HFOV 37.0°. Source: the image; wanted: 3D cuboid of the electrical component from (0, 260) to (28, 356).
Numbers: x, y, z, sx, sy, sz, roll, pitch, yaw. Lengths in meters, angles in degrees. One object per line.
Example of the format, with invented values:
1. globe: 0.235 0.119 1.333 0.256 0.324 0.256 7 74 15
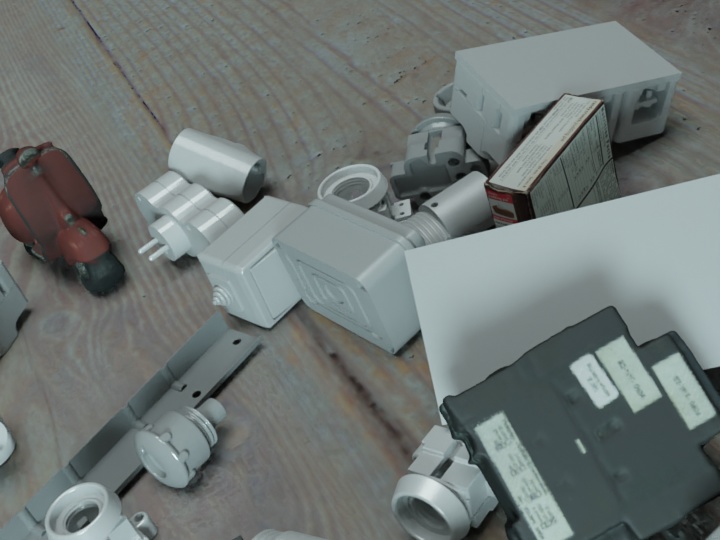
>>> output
1. electrical component: -0.326 0.043 0.904 0.050 0.055 0.089 -5 40 22

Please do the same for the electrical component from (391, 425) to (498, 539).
1. electrical component: 0.050 0.125 0.617 0.066 0.048 0.055 11 40 36

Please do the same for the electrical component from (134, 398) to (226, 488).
1. electrical component: -0.116 0.111 0.721 0.048 0.048 0.062 13 42 38

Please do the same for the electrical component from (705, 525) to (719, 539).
1. electrical component: 0.234 0.138 0.496 0.109 0.056 0.109 -37 38 -19

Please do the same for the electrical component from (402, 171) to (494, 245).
1. electrical component: 0.065 -0.036 0.814 0.081 0.043 0.043 -33 38 -15

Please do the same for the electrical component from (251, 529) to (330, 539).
1. electrical component: -0.035 0.170 0.604 0.081 0.043 0.043 5 44 32

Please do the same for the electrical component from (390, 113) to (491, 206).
1. electrical component: 0.066 -0.090 0.871 0.078 0.058 0.057 -9 41 17

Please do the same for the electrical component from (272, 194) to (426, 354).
1. electrical component: 0.000 0.000 0.773 0.057 0.078 0.113 -42 41 -20

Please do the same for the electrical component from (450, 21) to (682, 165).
1. electrical component: 0.157 -0.135 0.839 0.150 0.061 0.089 -15 44 -20

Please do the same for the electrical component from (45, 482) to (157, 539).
1. electrical component: -0.163 0.165 0.666 0.066 0.055 0.048 -41 40 -24

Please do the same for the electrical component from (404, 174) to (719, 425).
1. electrical component: 0.132 0.021 0.646 0.186 0.060 0.105 -14 81 11

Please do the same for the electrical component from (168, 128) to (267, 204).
1. electrical component: -0.122 -0.096 0.979 0.077 0.043 0.079 23 16 14

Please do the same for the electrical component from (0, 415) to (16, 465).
1. electrical component: -0.279 0.114 0.771 0.043 0.077 0.079 -38 40 -21

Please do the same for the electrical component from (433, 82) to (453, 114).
1. electrical component: 0.092 -0.131 0.918 0.055 0.047 0.055 -14 37 11

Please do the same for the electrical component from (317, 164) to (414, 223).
1. electrical component: 0.000 -0.046 0.849 0.078 0.057 0.058 -15 37 10

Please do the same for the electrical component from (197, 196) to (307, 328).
1. electrical component: -0.073 -0.002 0.827 0.061 0.061 0.096 18 52 41

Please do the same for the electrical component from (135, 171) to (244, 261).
1. electrical component: -0.155 -0.033 0.916 0.074 0.052 0.138 -38 39 -21
